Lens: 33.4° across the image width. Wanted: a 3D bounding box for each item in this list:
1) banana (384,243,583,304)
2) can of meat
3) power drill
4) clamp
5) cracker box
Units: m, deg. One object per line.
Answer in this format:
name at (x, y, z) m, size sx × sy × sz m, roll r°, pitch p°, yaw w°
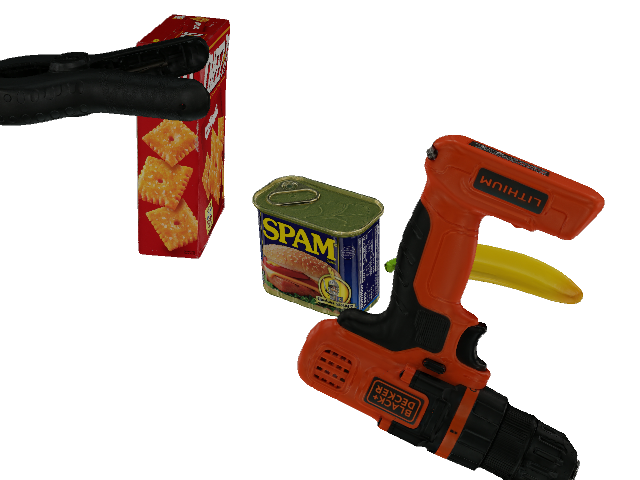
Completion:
banana at (0.168, 0.032, 1.091) m, size 0.198 × 0.037 × 0.069 m, roll 7°, pitch 36°, yaw 11°
can of meat at (-0.001, 0.006, 0.839) m, size 0.102 × 0.084 × 0.057 m, roll 18°, pitch 37°, yaw 30°
power drill at (0.097, 0.044, 0.645) m, size 0.184 × 0.188 × 0.057 m, roll 24°, pitch 12°, yaw 7°
clamp at (-0.146, -0.101, 0.672) m, size 0.171 × 0.039 × 0.120 m, roll 1°, pitch 20°, yaw 3°
cracker box at (-0.138, -0.110, 1.093) m, size 0.072 × 0.214 × 0.164 m, roll 5°, pitch 22°, yaw 2°
